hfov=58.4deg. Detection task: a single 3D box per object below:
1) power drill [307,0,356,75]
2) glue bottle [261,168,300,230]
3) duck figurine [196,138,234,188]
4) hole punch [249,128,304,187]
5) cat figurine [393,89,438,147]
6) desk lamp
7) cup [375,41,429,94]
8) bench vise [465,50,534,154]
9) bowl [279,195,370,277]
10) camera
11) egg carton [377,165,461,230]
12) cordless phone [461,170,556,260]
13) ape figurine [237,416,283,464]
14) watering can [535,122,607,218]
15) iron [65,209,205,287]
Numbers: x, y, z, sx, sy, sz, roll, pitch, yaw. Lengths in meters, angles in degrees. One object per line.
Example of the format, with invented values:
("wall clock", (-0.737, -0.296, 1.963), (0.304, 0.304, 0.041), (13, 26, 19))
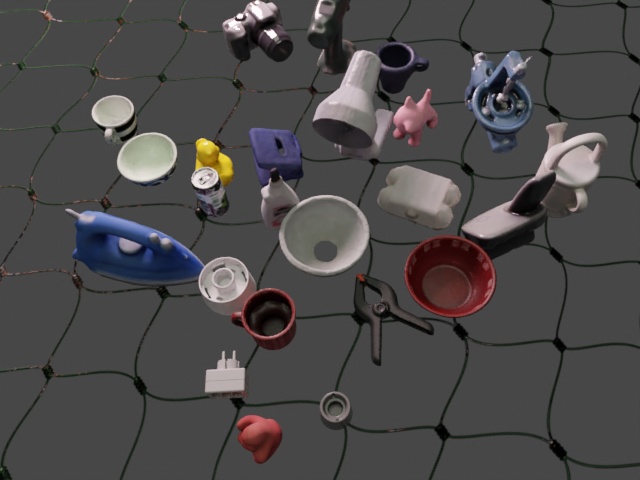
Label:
("power drill", (0.035, -0.482, 1.259), (0.075, 0.208, 0.230), (14, 63, 11))
("glue bottle", (-0.077, -0.080, 1.068), (0.078, 0.173, 0.037), (-21, 62, -7))
("duck figurine", (-0.222, -0.162, 1.170), (0.077, 0.086, 0.104), (-28, 64, -11))
("hole punch", (-0.088, -0.179, 1.168), (0.101, 0.091, 0.108), (-16, 62, -5))
("cat figurine", (0.195, -0.256, 1.179), (0.067, 0.118, 0.128), (32, 68, 19))
("desk lamp", (0.071, -0.249, 1.127), (0.117, 0.214, 0.203), (16, 64, 12))
("cup", (0.176, -0.368, 1.253), (0.117, 0.095, 0.092), (8, 62, 8))
("bench vise", (0.344, -0.306, 1.139), (0.121, 0.220, 0.207), (-27, 63, -11))
("bowl", (0.010, 0.004, 1.073), (0.167, 0.075, 0.167), (-1, 61, 3))
("camera", (-0.135, -0.477, 1.327), (0.143, 0.101, 0.136), (-31, 64, -13))
("egg carton", (0.191, -0.080, 1.111), (0.150, 0.069, 0.107), (19, 64, 13))
("cordless phone", (0.339, -0.055, 1.023), (0.148, 0.185, 0.094), (-28, 63, -11))
("ape figurine", (-0.099, 0.311, 0.903), (0.076, 0.092, 0.077), (-12, 61, -3))
("watering can", (0.455, -0.137, 1.055), (0.101, 0.194, 0.172), (-27, 63, -11))
("iron", (-0.337, 0.006, 1.054), (0.258, 0.141, 0.119), (13, 63, 10))
